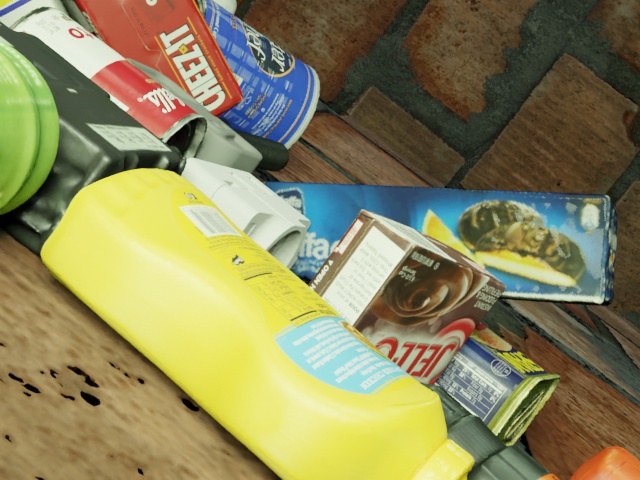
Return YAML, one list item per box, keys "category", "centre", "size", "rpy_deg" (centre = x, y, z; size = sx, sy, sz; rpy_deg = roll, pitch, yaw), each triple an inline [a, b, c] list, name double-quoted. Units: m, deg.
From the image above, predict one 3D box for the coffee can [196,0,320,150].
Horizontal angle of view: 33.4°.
- category: "coffee can"
  centre: [-0.085, -0.147, 0.967]
  size: [0.140, 0.103, 0.103]
  rpy_deg: [30, 12, -35]

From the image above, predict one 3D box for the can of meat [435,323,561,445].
- category: "can of meat"
  centre: [0.086, 0.079, 0.629]
  size: [0.084, 0.057, 0.102]
  rpy_deg: [37, 9, 21]

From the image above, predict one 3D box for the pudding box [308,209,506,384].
- category: "pudding box"
  centre: [0.034, 0.040, 0.529]
  size: [0.039, 0.090, 0.113]
  rpy_deg: [41, 11, 35]

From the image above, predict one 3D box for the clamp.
- category: "clamp"
  centre: [-0.096, -0.086, 0.832]
  size: [0.120, 0.039, 0.171]
  rpy_deg: [25, 10, 10]

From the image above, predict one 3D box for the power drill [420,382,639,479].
- category: "power drill"
  centre: [0.120, 0.135, 0.481]
  size: [0.185, 0.057, 0.187]
  rpy_deg: [46, 15, 27]

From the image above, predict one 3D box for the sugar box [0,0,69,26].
- category: "sugar box"
  centre: [-0.200, -0.174, 0.653]
  size: [0.176, 0.048, 0.093]
  rpy_deg: [65, -4, -26]

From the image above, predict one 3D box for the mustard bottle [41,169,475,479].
- category: "mustard bottle"
  centre: [-0.012, 0.050, 0.409]
  size: [0.192, 0.058, 0.096]
  rpy_deg: [39, 12, 16]

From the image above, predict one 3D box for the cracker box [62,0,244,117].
- category: "cracker box"
  centre: [-0.143, -0.173, 0.757]
  size: [0.164, 0.072, 0.214]
  rpy_deg: [61, -9, -27]

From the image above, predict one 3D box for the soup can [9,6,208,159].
- category: "soup can"
  centre: [-0.120, -0.067, 0.561]
  size: [0.102, 0.068, 0.068]
  rpy_deg: [37, 10, 7]
